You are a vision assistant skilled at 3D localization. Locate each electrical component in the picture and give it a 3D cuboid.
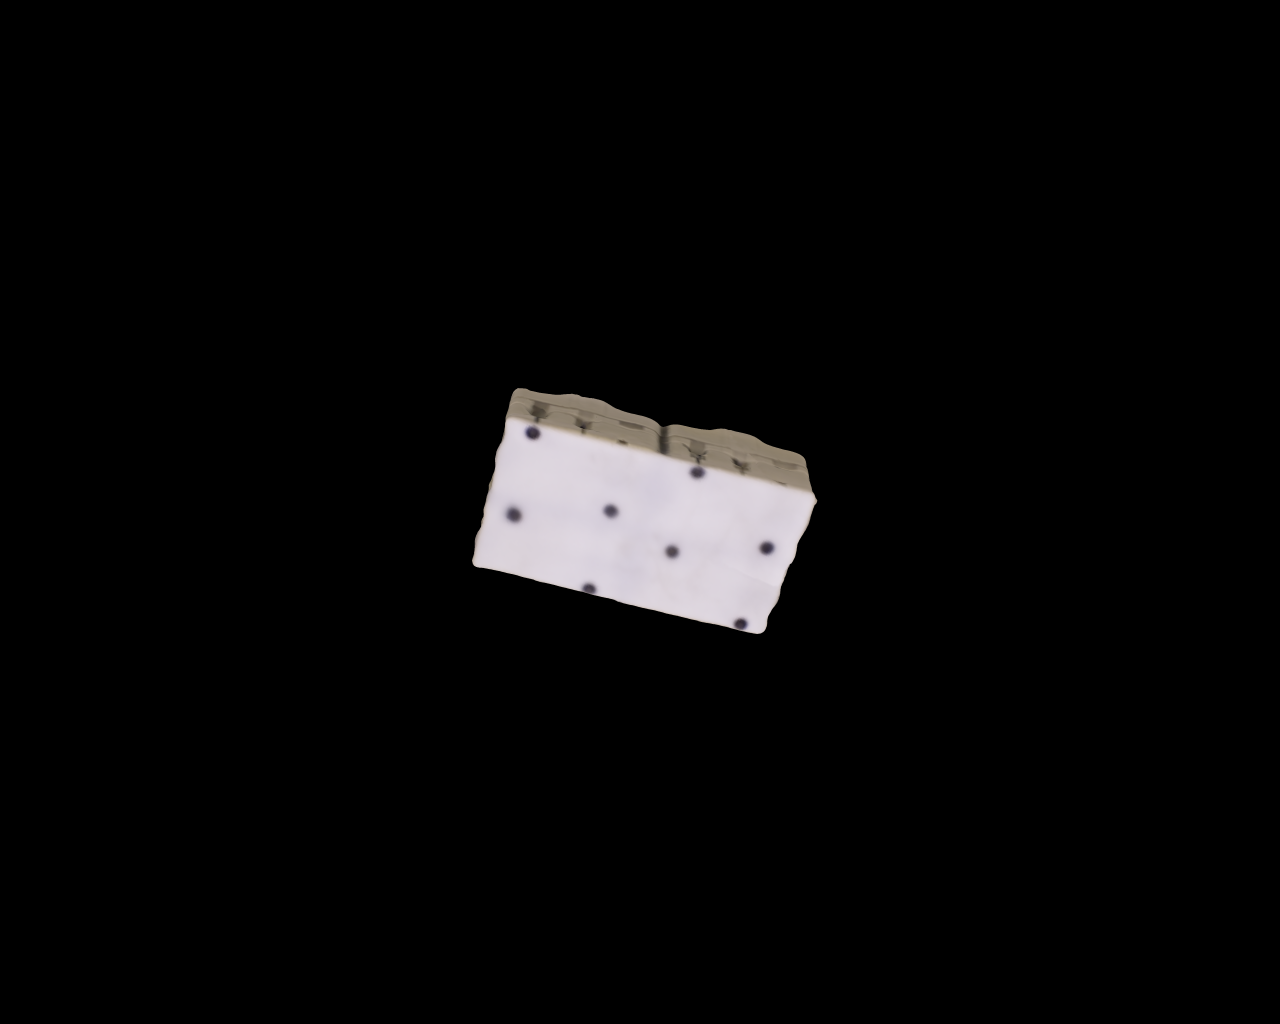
[{"bbox_3d":[0.001,-0.003,0.650,0.186,0.105,0.060,14,26,-7],"label":"electrical component"}]
